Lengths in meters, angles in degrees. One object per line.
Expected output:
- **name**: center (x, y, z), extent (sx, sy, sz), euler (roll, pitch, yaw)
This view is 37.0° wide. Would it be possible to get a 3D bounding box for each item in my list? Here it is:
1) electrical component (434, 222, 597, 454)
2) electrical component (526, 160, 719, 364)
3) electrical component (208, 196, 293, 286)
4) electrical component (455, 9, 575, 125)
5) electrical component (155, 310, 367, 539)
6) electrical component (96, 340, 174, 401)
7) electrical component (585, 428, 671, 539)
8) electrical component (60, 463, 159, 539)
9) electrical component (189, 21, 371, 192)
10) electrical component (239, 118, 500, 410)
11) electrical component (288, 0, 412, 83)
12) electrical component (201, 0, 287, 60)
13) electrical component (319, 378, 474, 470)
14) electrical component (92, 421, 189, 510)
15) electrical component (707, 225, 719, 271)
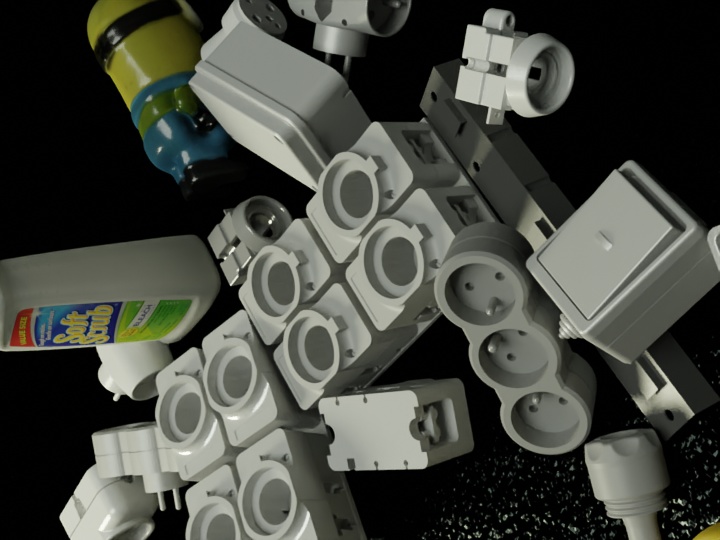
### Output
- **electrical component**: center (0.095, 0.032, 0.628), extent (0.052, 0.073, 0.138), euler (-20, 110, 27)
- **electrical component**: center (0.135, 0.000, 0.564), extent (0.096, 0.061, 0.061), euler (-46, 47, 15)
- **electrical component**: center (-0.080, -0.024, 0.807), extent (0.055, 0.048, 0.066), euler (-47, 64, 46)
- **electrical component**: center (0.091, -0.116, 0.630), extent (0.055, 0.048, 0.066), euler (26, 113, 47)
- **electrical component**: center (-0.079, 0.135, 0.775), extent (0.105, 0.060, 0.186), euler (-37, 58, 27)
- **electrical component**: center (-0.204, 0.082, 0.940), extent (0.077, 0.044, 0.079), euler (53, 128, 25)
- **electrical component**: center (0.153, 0.122, 0.604), extent (0.043, 0.043, 0.062), euler (-17, 85, 44)
- **electrical component**: center (-0.224, 0.219, 0.971), extent (0.059, 0.054, 0.095), euler (54, 128, 25)
- **electrical component**: center (-0.054, -0.111, 0.736), extent (0.113, 0.078, 0.057), euler (34, 79, 36)
- **electrical component**: center (0.000, 0.000, 0.722), extent (0.186, 0.060, 0.105), euler (-48, 63, 36)
- **electrical component**: center (-0.011, -0.166, 0.722), extent (0.077, 0.043, 0.079), euler (24, 111, 39)
- **electrical component**: center (-0.085, -0.169, 0.793), extent (0.055, 0.045, 0.045), euler (-45, 65, 37)
- **electrical component**: center (0.026, 0.102, 0.714), extent (0.089, 0.056, 0.050), euler (-12, 87, 44)
- **electrical component**: center (-0.164, 0.164, 0.898), extent (0.138, 0.052, 0.073), euler (-12, 87, 35)
- **electrical component**: center (0.216, -0.023, 0.514), extent (0.078, 0.057, 0.058), euler (-28, 77, 43)
